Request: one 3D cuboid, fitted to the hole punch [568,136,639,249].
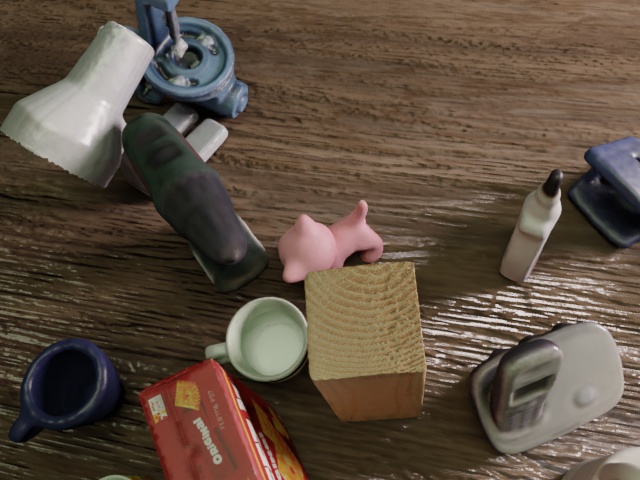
[{"bbox_3d":[0.348,-0.065,0.633,0.101,0.091,0.108,-31,64,-7],"label":"hole punch"}]

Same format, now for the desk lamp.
[{"bbox_3d":[-0.236,-0.137,0.683,0.117,0.214,0.203,31,72,21],"label":"desk lamp"}]

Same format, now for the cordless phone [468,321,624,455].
[{"bbox_3d":[0.211,0.120,0.512,0.147,0.185,0.094,-26,64,-4],"label":"cordless phone"}]

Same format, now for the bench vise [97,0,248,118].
[{"bbox_3d":[-0.210,-0.246,0.727,0.207,0.220,0.121,3,65,10],"label":"bench vise"}]

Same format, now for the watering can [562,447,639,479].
[{"bbox_3d":[0.263,0.211,0.455,0.100,0.194,0.173,20,69,17],"label":"watering can"}]

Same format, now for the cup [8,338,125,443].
[{"bbox_3d":[-0.258,0.170,0.605,0.091,0.095,0.118,36,74,22],"label":"cup"}]

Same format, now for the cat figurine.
[{"bbox_3d":[0.006,0.002,0.635,0.128,0.118,0.067,-36,65,-9],"label":"cat figurine"}]

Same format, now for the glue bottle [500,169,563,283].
[{"bbox_3d":[0.221,-0.020,0.584,0.037,0.173,0.078,22,70,18],"label":"glue bottle"}]

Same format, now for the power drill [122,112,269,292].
[{"bbox_3d":[-0.124,-0.026,0.616,0.076,0.209,0.229,-36,65,-9],"label":"power drill"}]
